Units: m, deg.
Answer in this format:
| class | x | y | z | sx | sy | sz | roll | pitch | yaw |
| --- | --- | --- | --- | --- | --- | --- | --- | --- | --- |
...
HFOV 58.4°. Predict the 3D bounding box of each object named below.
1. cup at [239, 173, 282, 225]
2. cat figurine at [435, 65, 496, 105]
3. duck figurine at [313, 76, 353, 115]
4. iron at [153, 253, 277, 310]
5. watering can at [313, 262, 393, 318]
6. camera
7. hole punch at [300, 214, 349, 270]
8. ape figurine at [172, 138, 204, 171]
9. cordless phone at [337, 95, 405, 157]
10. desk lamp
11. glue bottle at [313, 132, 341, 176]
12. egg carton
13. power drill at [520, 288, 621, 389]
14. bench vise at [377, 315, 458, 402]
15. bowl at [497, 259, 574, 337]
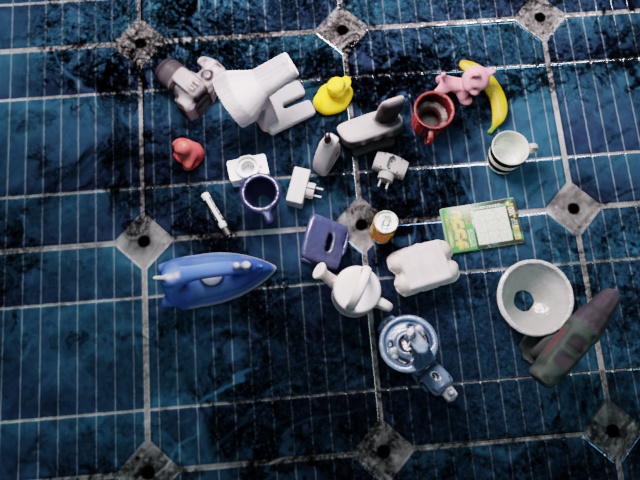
| class | x | y | z | sx | sy | sz | roll | pitch | yaw |
| --- | --- | --- | --- | --- | --- | --- | --- | --- | --- |
| cup | -0.125 | -0.082 | 1.282 | 0.091 | 0.095 | 0.118 | -19 | 79 | -5 |
| cat figurine | 0.339 | -0.372 | 1.339 | 0.127 | 0.118 | 0.067 | 8 | 78 | 1 |
| duck figurine | 0.032 | -0.347 | 1.344 | 0.104 | 0.086 | 0.077 | -34 | 81 | -7 |
| iron | -0.224 | 0.071 | 1.225 | 0.258 | 0.141 | 0.118 | -11 | 78 | -3 |
| watering can | 0.069 | 0.104 | 1.196 | 0.173 | 0.194 | 0.101 | 4 | 78 | 0 |
| camera | -0.307 | -0.379 | 1.337 | 0.136 | 0.101 | 0.143 | 39 | 80 | 7 |
| hole punch | 0.012 | 0.005 | 1.269 | 0.101 | 0.091 | 0.109 | 14 | 78 | 2 |
| ape figurine | -0.306 | -0.201 | 1.305 | 0.076 | 0.092 | 0.078 | -7 | 78 | -2 |
| cordless phone | 0.117 | -0.269 | 1.279 | 0.147 | 0.185 | 0.094 | -23 | 79 | -5 |
| desk lamp | -0.121 | -0.323 | 1.272 | 0.203 | 0.213 | 0.118 | -27 | 80 | -6 |
| glue bottle | 0.016 | -0.202 | 1.270 | 0.037 | 0.173 | 0.078 | 33 | 80 | 6 |
| egg carton | 0.228 | 0.060 | 1.272 | 0.150 | 0.069 | 0.107 | -17 | 79 | -4 |
| power drill | 0.499 | 0.200 | 1.177 | 0.075 | 0.208 | 0.230 | 38 | 80 | 7 |
| bench vise | 0.213 | 0.229 | 1.160 | 0.207 | 0.220 | 0.121 | 32 | 80 | 6 |
| bowl | 0.462 | 0.129 | 1.259 | 0.167 | 0.075 | 0.167 | 0 | 78 | -1 |
